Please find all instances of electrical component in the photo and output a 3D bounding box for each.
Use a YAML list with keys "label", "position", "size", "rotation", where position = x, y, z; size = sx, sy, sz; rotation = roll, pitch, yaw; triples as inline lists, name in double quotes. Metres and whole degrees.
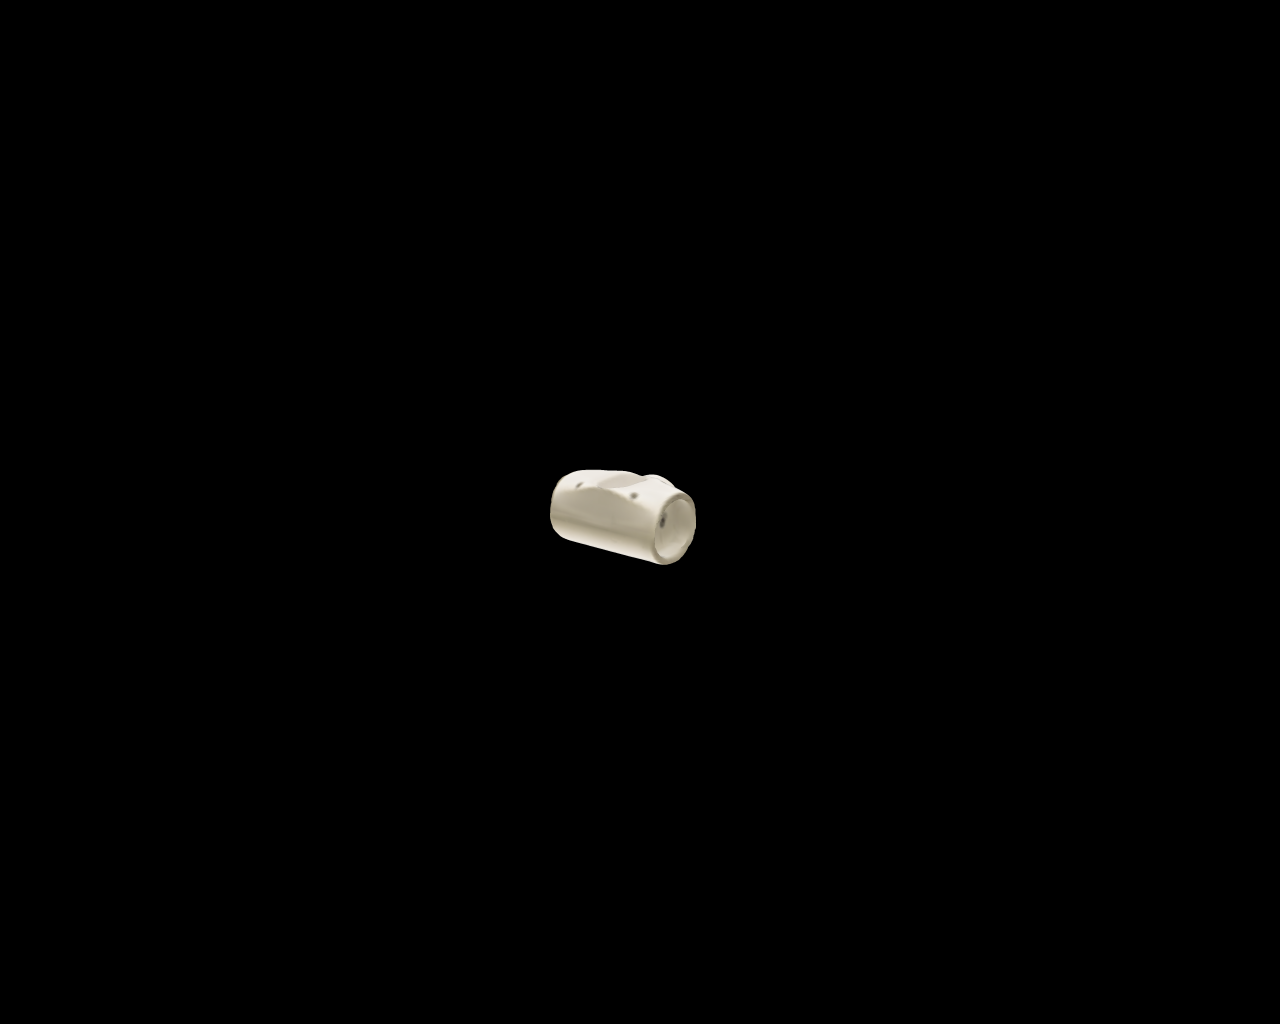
- label: "electrical component"
  position: [0.001, -0.003, 0.650]
  size: [0.077, 0.043, 0.079]
  rotation: [14, 22, 36]
